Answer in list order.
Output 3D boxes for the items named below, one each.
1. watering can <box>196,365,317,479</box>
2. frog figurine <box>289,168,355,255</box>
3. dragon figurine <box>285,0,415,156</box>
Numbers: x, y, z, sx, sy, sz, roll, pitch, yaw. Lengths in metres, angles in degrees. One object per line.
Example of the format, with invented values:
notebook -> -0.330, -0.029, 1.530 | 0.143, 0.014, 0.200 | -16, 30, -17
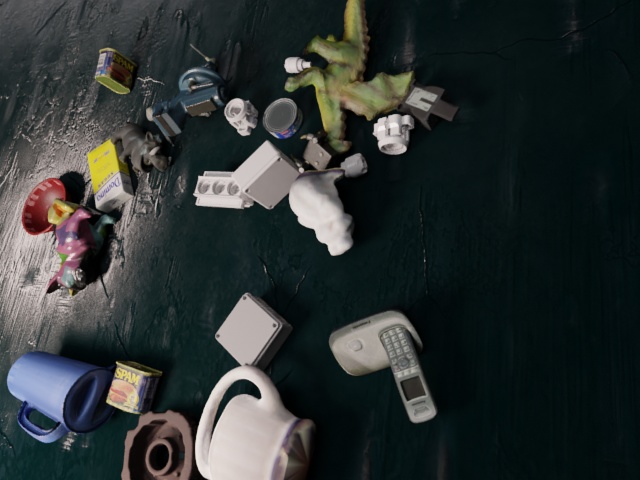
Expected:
watering can -> -0.128, 0.399, 0.883 | 0.225, 0.103, 0.349 | 10, 84, 28
frog figurine -> 0.003, -0.049, 0.976 | 0.136, 0.122, 0.161 | -19, 70, 57
dragon figurine -> 0.084, -0.349, 1.072 | 0.244, 0.121, 0.411 | 31, 89, 14
